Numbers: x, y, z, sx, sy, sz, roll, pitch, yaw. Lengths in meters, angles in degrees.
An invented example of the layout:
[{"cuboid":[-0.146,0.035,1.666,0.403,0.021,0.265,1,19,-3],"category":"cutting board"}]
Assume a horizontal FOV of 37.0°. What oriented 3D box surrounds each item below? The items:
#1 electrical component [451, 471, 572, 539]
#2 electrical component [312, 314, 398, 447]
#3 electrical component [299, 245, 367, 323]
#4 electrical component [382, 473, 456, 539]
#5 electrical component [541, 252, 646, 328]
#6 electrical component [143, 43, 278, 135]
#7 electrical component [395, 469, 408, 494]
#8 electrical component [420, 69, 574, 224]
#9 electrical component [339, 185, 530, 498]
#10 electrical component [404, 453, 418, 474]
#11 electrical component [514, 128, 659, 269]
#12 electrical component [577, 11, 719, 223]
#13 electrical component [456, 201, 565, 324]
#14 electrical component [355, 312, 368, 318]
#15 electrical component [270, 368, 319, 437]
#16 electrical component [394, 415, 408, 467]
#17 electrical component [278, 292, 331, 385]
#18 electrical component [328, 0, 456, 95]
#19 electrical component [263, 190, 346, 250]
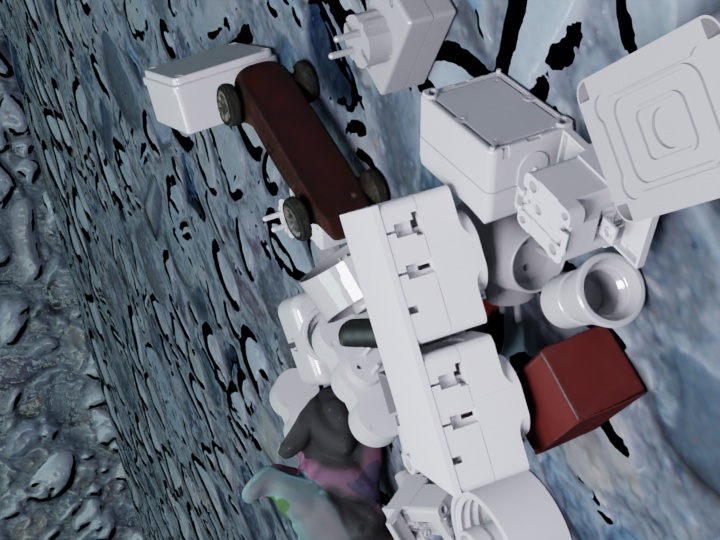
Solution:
[{"cuboid":[0.113,0.212,0.844,0.108,0.060,0.108,50,150,42],"category":"electrical component"},{"cuboid":[0.004,0.093,1.013,0.138,0.052,0.073,64,157,17],"category":"electrical component"},{"cuboid":[0.000,0.000,0.890,0.064,0.099,0.099,61,157,7],"category":"electrical component"},{"cuboid":[0.063,0.211,0.947,0.064,0.081,0.042,-8,119,41],"category":"electrical component"},{"cuboid":[0.137,0.016,0.650,0.065,0.044,0.044,152,98,-73],"category":"electrical component"},{"cuboid":[-0.145,-0.181,1.063,0.109,0.109,0.056,29,136,59],"category":"electrical component"},{"cuboid":[0.052,0.220,1.019,0.048,0.048,0.062,101,151,-52],"category":"electrical component"},{"cuboid":[0.080,-0.079,0.675,0.096,0.062,0.061,48,150,44],"category":"electrical component"},{"cuboid":[0.050,0.042,0.712,0.105,0.060,0.186,-179,72,-78],"category":"electrical component"},{"cuboid":[0.067,0.151,0.898,0.048,0.062,0.048,49,150,42],"category":"electrical component"},{"cuboid":[0.125,-0.037,0.601,0.081,0.064,0.042,52,153,38],"category":"electrical component"},{"cuboid":[0.161,-0.072,0.493,0.113,0.057,0.078,-20,89,68],"category":"electrical component"},{"cuboid":[0.099,-0.002,0.719,0.077,0.044,0.079,36,140,55],"category":"electrical component"},{"cuboid":[0.015,0.028,0.959,0.035,0.035,0.061,53,149,38],"category":"electrical component"},{"cuboid":[-0.055,0.176,1.223,0.138,0.052,0.073,65,158,13],"category":"electrical component"},{"cuboid":[0.053,0.149,0.963,0.040,0.040,0.046,152,104,-68],"category":"electrical component"},{"cuboid":[-0.040,0.067,1.094,0.059,0.054,0.095,-20,89,68],"category":"electrical component"},{"cuboid":[0.014,-0.162,0.744,0.047,0.076,0.083,63,157,19],"category":"electrical component"},{"cuboid":[-0.050,-0.053,0.987,0.065,0.077,0.047,49,150,43],"category":"electrical component"}]
